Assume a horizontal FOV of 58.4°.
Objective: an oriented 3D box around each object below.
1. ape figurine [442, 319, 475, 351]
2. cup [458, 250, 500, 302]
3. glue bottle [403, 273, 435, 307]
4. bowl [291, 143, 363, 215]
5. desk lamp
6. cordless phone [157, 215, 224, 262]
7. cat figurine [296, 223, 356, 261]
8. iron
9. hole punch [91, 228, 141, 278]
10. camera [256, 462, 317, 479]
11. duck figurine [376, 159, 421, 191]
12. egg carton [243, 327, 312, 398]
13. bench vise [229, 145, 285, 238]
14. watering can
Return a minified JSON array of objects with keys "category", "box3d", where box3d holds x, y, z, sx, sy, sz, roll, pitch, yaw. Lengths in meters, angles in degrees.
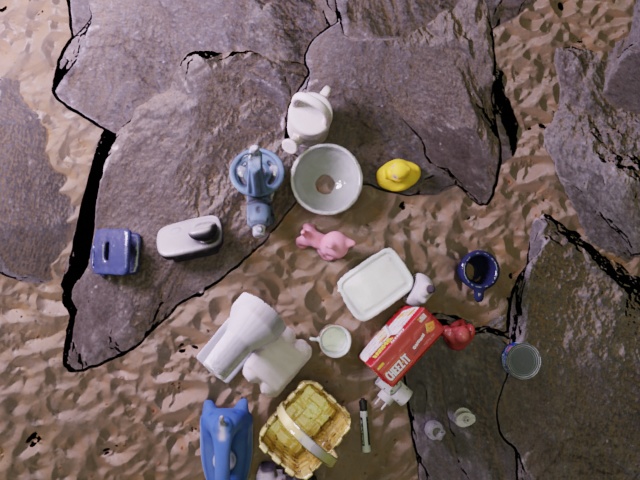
[{"category":"ape figurine","box3d":[0.322,0.218,1.318,0.078,0.092,0.076,15,84,-3]},{"category":"cup","box3d":[0.358,0.085,1.331,0.091,0.095,0.118,0,85,-4]},{"category":"glue bottle","box3d":[0.229,0.112,1.279,0.037,0.173,0.078,24,84,-2]},{"category":"bowl","box3d":[0.013,-0.135,1.333,0.167,0.074,0.167,0,85,-4]},{"category":"desk lamp","box3d":[-0.171,0.216,1.218,0.118,0.213,0.203,39,83,0]},{"category":"cordless phone","box3d":[-0.287,-0.009,1.242,0.147,0.185,0.094,-17,86,-6]},{"category":"cat figurine","box3d":[0.012,0.005,1.299,0.128,0.117,0.067,23,84,-2]},{"category":"iron","box3d":[-0.204,0.480,1.229,0.118,0.141,0.258,-2,85,-4]},{"category":"hole punch","box3d":[-0.459,0.030,1.273,0.101,0.091,0.109,2,85,-4]},{"category":"camera","box3d":[-0.074,0.569,1.252,0.137,0.100,0.143,1,85,-4]},{"category":"duck figurine","box3d":[0.189,-0.158,1.343,0.104,0.086,0.077,-8,86,-5]},{"category":"egg carton","box3d":[-0.097,0.273,1.291,0.107,0.069,0.150,40,83,0]},{"category":"bench vise","box3d":[-0.125,-0.117,1.247,0.121,0.219,0.207,-20,87,-6]},{"category":"watering can","box3d":[-0.023,-0.271,1.282,0.101,0.194,0.173,10,84,-3]}]
